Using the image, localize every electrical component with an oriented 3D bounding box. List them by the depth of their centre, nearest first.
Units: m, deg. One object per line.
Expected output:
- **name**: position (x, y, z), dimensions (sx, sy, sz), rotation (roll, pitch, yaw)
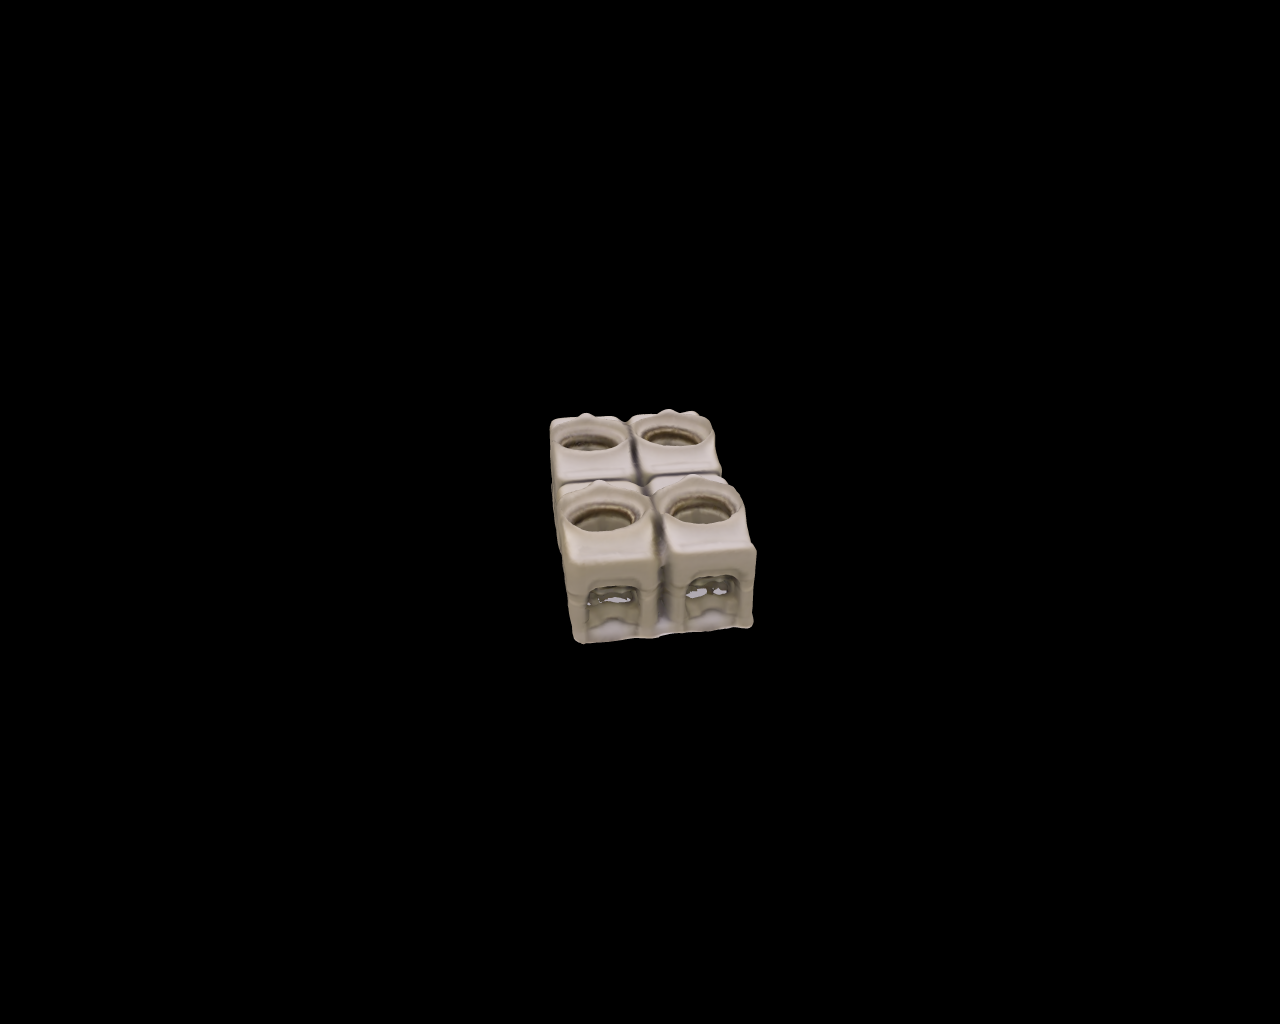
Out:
- **electrical component**: position (0.001, -0.003, 0.650), dimensions (0.105, 0.060, 0.186), rotation (-4, 30, -6)
